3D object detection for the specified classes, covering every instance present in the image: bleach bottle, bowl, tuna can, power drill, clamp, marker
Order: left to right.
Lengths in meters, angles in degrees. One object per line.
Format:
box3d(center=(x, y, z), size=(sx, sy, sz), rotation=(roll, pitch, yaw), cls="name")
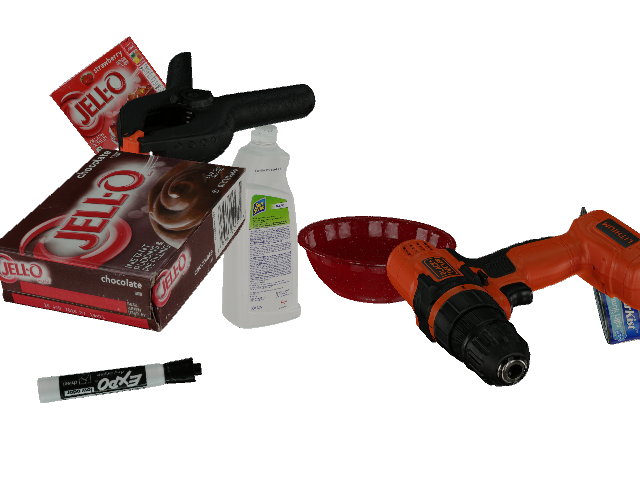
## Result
box3d(center=(-0.150, 0.104, 0.802), size=(0.121, 0.020, 0.020), rotation=(-7, 1, -10), cls="marker")
box3d(center=(-0.096, -0.093, 0.756), size=(0.120, 0.039, 0.171), rotation=(18, 30, 29), cls="clamp")
box3d(center=(-0.068, -0.020, 1.320), size=(0.102, 0.251, 0.068), rotation=(-11, 25, -35), cls="bleach bottle")
box3d(center=(0.056, 0.023, 1.087), size=(0.162, 0.055, 0.162), rotation=(1, 17, -1), cls="bowl")
box3d(center=(0.162, 0.037, 0.800), size=(0.187, 0.057, 0.184), rotation=(-10, 28, -16), cls="power drill")
box3d(center=(0.270, 0.051, 0.976), size=(0.034, 0.086, 0.086), rotation=(-12, -2, 11), cls="tuna can")

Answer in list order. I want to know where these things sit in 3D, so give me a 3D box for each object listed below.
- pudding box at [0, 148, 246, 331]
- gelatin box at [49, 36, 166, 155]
box3d(center=(-0.099, -0.004, 0.552), size=(0.090, 0.039, 0.113), rotation=(10, 32, 17), cls="pudding box")
box3d(center=(-0.181, -0.124, 0.938), size=(0.089, 0.073, 0.030), rotation=(-29, 17, 24), cls="gelatin box")
